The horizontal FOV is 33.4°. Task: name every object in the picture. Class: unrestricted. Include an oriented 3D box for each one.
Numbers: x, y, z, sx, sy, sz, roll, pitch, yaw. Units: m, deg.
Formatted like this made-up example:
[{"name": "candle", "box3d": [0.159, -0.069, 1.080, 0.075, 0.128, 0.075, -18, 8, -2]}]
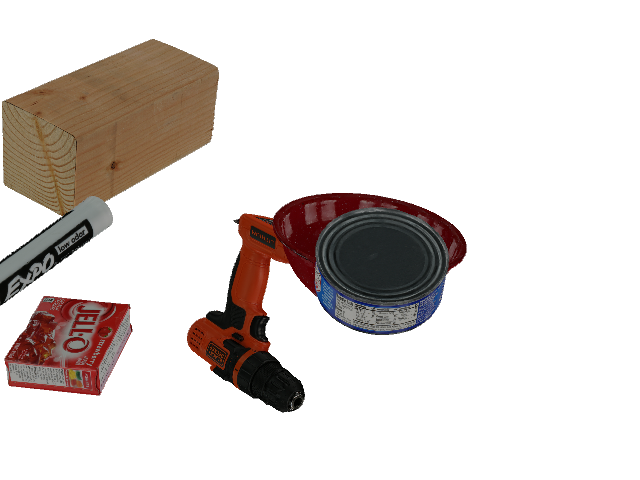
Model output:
[{"name": "gelatin box", "box3d": [-0.195, 0.080, 0.834, 0.073, 0.030, 0.089, 5, 32, 6]}, {"name": "power drill", "box3d": [-0.062, 0.077, 1.180, 0.185, 0.188, 0.057, 28, 11, 40]}, {"name": "bowl", "box3d": [0.037, 0.016, 0.890, 0.162, 0.055, 0.162, 6, 24, -3]}, {"name": "tuna can", "box3d": [0.039, 0.020, 0.691, 0.086, 0.034, 0.086, 2, 45, -2]}, {"name": "wood block", "box3d": [-0.197, -0.112, 1.026, 0.090, 0.091, 0.205, 26, 37, 21]}, {"name": "marker", "box3d": [-0.150, 0.016, 0.527, 0.020, 0.020, 0.120, 0, 32, 42]}]
